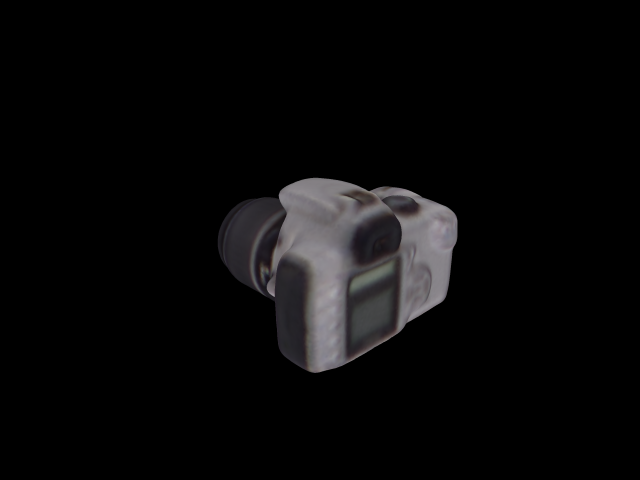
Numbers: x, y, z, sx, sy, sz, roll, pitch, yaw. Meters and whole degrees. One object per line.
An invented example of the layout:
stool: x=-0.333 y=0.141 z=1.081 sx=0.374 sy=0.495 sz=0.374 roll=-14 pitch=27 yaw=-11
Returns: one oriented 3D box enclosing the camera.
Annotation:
camera: x=0.004 y=0.001 z=0.400 sx=0.143 sy=0.101 sz=0.136 roll=-21 pitch=31 yaw=-40
